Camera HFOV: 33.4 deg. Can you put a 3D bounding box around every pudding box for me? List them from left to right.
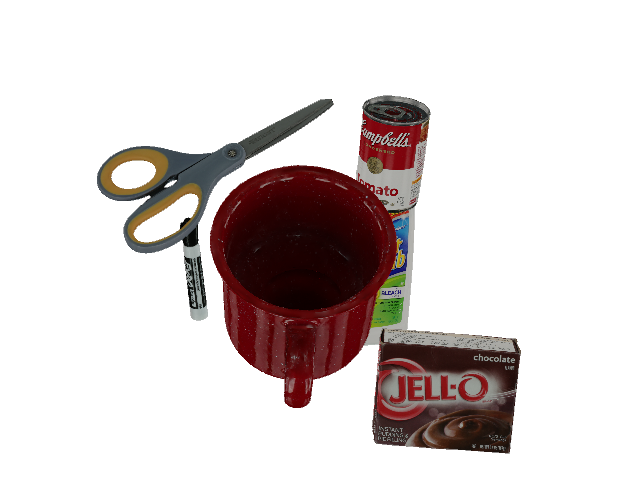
[{"bbox_3d":[0.101,0.121,0.865,0.113,0.090,0.039,3,19,2],"label":"pudding box"}]

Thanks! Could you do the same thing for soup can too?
[{"bbox_3d":[0.072,-0.088,1.087,0.068,0.102,0.068,4,31,-2],"label":"soup can"}]

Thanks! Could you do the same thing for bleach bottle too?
[{"bbox_3d":[0.066,0.002,1.324,0.102,0.251,0.068,-3,16,-19],"label":"bleach bottle"}]

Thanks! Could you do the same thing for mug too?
[{"bbox_3d":[-0.010,0.031,0.555,0.093,0.117,0.081,0,-35,-4],"label":"mug"}]

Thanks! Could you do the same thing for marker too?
[{"bbox_3d":[-0.134,0.030,1.126,0.020,0.121,0.020,-2,31,1],"label":"marker"}]

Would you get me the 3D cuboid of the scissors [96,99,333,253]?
[{"bbox_3d":[-0.088,-0.071,0.823,0.096,0.201,0.016,36,-26,14],"label":"scissors"}]
